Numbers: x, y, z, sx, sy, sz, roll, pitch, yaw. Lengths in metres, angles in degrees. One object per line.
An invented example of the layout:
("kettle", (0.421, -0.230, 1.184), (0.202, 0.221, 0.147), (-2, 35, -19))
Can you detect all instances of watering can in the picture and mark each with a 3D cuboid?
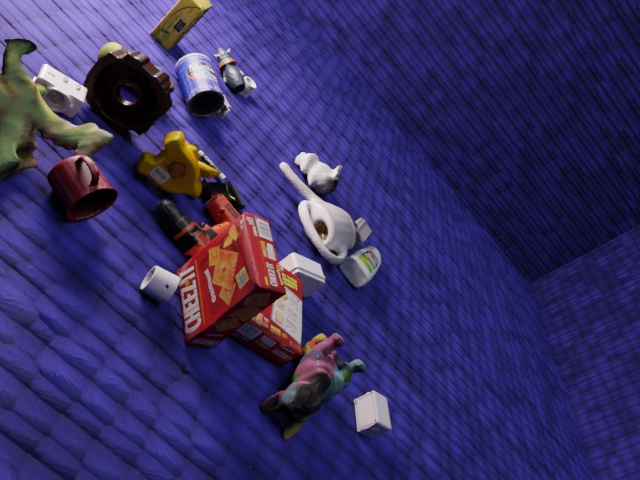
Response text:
("watering can", (0.005, -0.077, 1.540), (0.103, 0.353, 0.224), (-35, -23, 25))

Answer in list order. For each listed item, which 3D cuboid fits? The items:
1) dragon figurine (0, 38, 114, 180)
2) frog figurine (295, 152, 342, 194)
("dragon figurine", (-0.545, -0.210, 0.821), (0.410, 0.247, 0.120), (3, -29, -42))
("frog figurine", (-0.013, -0.224, 1.728), (0.159, 0.120, 0.141), (15, 40, 2))
